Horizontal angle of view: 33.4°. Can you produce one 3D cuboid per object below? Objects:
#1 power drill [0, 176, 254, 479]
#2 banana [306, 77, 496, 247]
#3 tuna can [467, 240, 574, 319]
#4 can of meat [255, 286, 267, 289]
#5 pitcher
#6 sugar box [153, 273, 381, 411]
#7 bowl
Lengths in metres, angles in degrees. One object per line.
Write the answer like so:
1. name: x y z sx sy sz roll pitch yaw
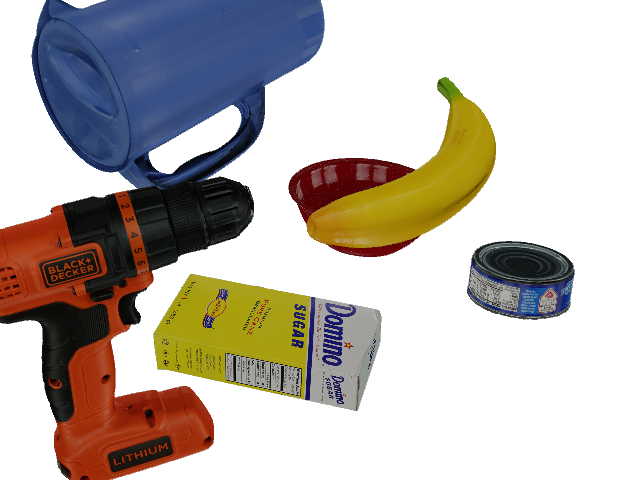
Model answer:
1. power drill: -0.121 0.057 0.685 0.184 0.187 0.057 -14 28 -11
2. banana: 0.066 -0.041 0.683 0.070 0.037 0.197 24 42 18
3. tuna can: 0.166 0.031 0.884 0.086 0.034 0.086 3 23 -1
4. can of meat: -0.101 0.105 1.236 0.101 0.084 0.058 -9 18 -36
5. pitcher: -0.109 -0.155 0.921 0.242 0.149 0.145 -31 48 -34
6. sugar box: -0.042 0.083 0.902 0.176 0.048 0.093 8 35 12
7. bowl: 0.046 -0.028 1.101 0.162 0.055 0.162 4 28 -2
